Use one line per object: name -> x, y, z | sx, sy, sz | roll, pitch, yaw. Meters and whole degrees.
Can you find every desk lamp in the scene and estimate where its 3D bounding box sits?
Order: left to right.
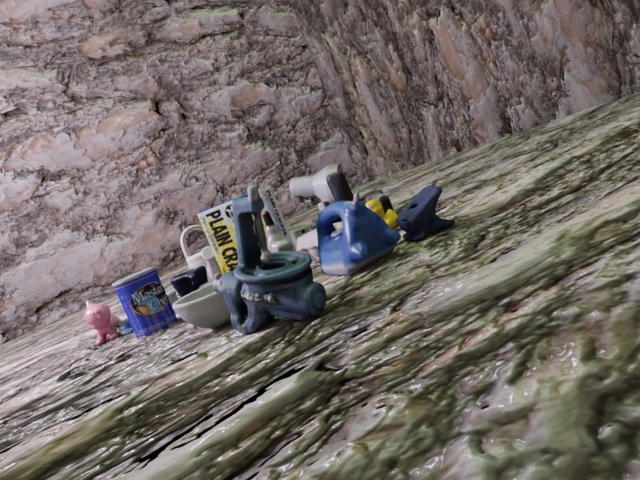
desk lamp -> 0.004, -0.116, 1.800 | 0.203, 0.213, 0.118 | -20, 7, 18

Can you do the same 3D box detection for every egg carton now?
egg carton -> 0.013, 0.005, 1.417 | 0.107, 0.069, 0.150 | -27, 8, -37

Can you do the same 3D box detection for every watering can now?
watering can -> -0.309, 0.049, 1.561 | 0.101, 0.194, 0.172 | -28, 9, -41

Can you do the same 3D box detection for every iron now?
iron -> 0.042, -0.013, 1.146 | 0.119, 0.141, 0.257 | -25, 7, -27

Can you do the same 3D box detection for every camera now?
camera -> 0.121, -0.082, 1.638 | 0.137, 0.101, 0.143 | -25, 7, -24

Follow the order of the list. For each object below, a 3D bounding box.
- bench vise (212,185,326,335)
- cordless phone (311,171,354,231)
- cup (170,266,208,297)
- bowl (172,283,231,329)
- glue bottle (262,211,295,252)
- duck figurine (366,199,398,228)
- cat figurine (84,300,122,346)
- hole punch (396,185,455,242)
bench vise -> -0.111, 0.036, 0.896 | 0.207, 0.220, 0.122 | -19, 7, 22
cordless phone -> 0.036, -0.080, 1.525 | 0.147, 0.185, 0.094 | -21, 7, 7
cup -> -0.306, 0.121, 1.404 | 0.092, 0.095, 0.117 | -25, 7, -22
bowl -> -0.189, 0.123, 1.091 | 0.167, 0.075, 0.167 | -22, 6, 3
glue bottle -> -0.062, 0.030, 0.991 | 0.037, 0.173, 0.078 | -25, 7, -23
duck figurine -> 0.148, -0.063, 1.454 | 0.105, 0.086, 0.077 | -27, 8, -35
cat figurine -> -0.562, 0.203, 1.480 | 0.067, 0.118, 0.128 | -22, 7, 1
hole punch -> 0.206, -0.055, 1.171 | 0.101, 0.091, 0.108 | -23, 7, -9
